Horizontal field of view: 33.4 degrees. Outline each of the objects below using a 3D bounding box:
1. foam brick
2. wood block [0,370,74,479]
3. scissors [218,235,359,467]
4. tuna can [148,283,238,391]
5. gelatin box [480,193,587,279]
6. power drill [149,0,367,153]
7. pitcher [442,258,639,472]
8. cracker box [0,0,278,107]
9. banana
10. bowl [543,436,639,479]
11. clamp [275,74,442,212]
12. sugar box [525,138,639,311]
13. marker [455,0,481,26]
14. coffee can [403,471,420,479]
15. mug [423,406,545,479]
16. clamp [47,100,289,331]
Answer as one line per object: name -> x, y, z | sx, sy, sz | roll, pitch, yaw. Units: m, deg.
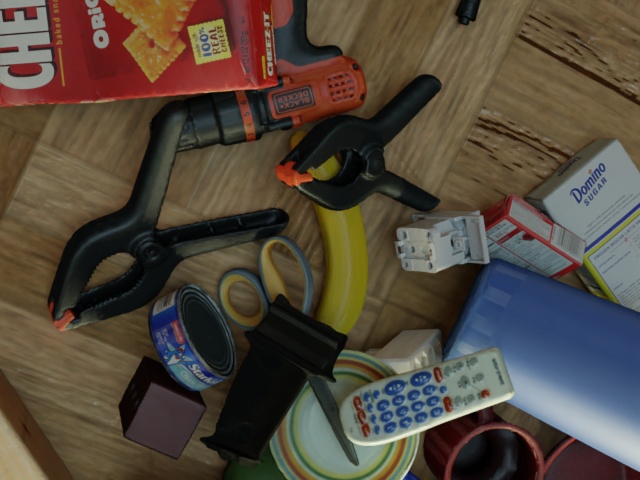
foam brick -> -0.134, 0.140, 0.895 | 0.051, 0.078, 0.053 | 28, 92, -17
wood block -> -0.252, 0.216, 0.874 | 0.090, 0.091, 0.206 | -31, 104, -7
scissors -> -0.030, 0.098, 0.903 | 0.096, 0.016, 0.202 | -13, 86, 23
tuna can -> -0.105, 0.081, 0.886 | 0.034, 0.086, 0.086 | -27, 105, 16
gelatin box -> 0.178, 0.004, 0.946 | 0.089, 0.073, 0.030 | 31, 54, -14
power drill -> -0.066, -0.174, 0.871 | 0.184, 0.057, 0.187 | -16, 104, -10
pitcher -> 0.235, 0.110, 0.926 | 0.243, 0.149, 0.144 | 25, 51, 7
cracker box -> -0.146, -0.188, 0.803 | 0.214, 0.072, 0.164 | -2, 100, 12
banana -> 0.009, 0.004, 0.920 | 0.069, 0.037, 0.198 | -5, 97, -33
bowl -> 0.262, 0.240, 1.012 | 0.162, 0.055, 0.162 | -2, 100, -13
clamp -> 0.041, -0.060, 0.893 | 0.171, 0.039, 0.120 | -24, 112, -29
sugar box -> 0.276, 0.002, 0.982 | 0.093, 0.048, 0.176 | -38, 102, -7
marker -> 0.144, -0.245, 0.925 | 0.020, 0.020, 0.121 | 17, 95, -15
coffee can -> 0.071, 0.263, 0.948 | 0.140, 0.103, 0.103 | 41, 89, -15
mug -> 0.142, 0.185, 0.962 | 0.093, 0.081, 0.117 | -10, 101, -11
clamp -> -0.134, 0.003, 0.881 | 0.210, 0.036, 0.164 | -45, 130, 8
